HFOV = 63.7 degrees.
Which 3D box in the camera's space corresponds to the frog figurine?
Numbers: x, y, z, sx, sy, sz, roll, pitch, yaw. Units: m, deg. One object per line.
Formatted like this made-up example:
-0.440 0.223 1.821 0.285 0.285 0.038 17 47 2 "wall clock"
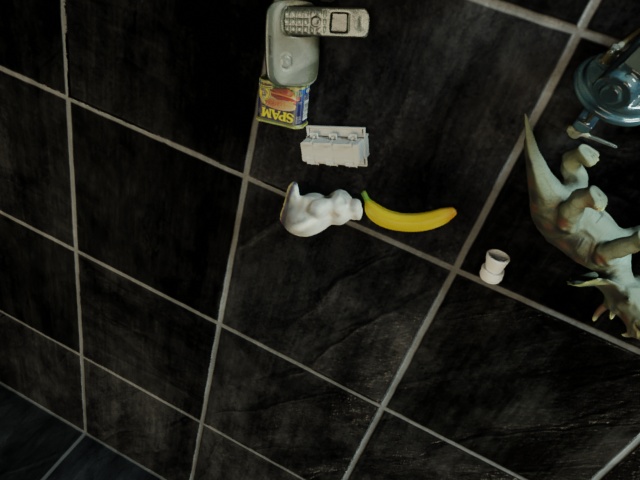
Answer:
0.003 -0.054 1.067 0.159 0.125 0.135 20 159 3 "frog figurine"
